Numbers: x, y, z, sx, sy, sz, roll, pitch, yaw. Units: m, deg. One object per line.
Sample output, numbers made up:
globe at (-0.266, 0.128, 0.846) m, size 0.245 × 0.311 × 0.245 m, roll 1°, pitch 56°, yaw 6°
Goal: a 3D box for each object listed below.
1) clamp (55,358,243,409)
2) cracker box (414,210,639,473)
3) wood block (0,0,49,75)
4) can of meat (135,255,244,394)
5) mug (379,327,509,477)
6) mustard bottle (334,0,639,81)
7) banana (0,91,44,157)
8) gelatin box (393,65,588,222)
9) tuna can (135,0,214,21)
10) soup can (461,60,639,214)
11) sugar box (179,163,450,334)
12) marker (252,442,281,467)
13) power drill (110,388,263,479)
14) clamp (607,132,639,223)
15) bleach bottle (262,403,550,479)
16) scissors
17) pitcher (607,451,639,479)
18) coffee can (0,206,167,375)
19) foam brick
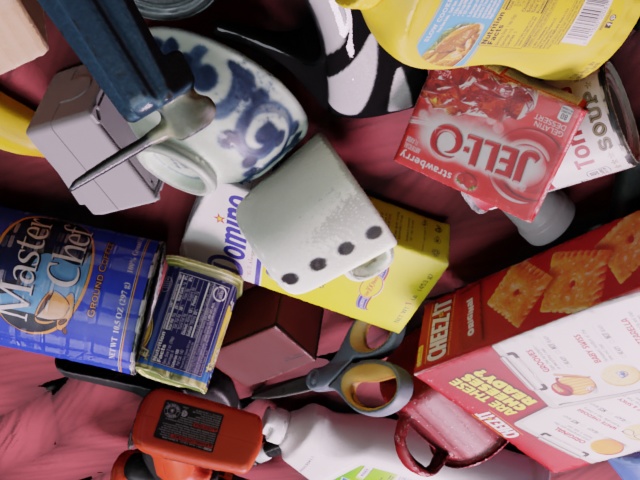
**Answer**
clamp at (-0.126, 0.114, 0.908) m, size 0.171 × 0.039 × 0.120 m, roll 28°, pitch 140°, yaw -25°
cracker box at (0.198, 0.072, 0.728) m, size 0.164 × 0.072 × 0.214 m, roll 37°, pitch 136°, yaw -27°
wood block at (-0.233, -0.181, 0.555) m, size 0.090 × 0.091 × 0.206 m, roll -24°, pitch 132°, yaw 2°
can of meat at (-0.095, 0.064, 0.776) m, size 0.057 × 0.084 × 0.102 m, roll 17°, pitch 169°, yaw -1°
mug at (0.094, 0.127, 0.831) m, size 0.081 × 0.117 × 0.093 m, roll 45°, pitch 156°, yaw -26°
mustard bottle at (0.077, -0.131, 0.536) m, size 0.191 × 0.058 × 0.096 m, roll -2°, pitch 136°, yaw -31°
banana at (-0.245, -0.116, 0.684) m, size 0.070 × 0.037 × 0.197 m, roll -13°, pitch 133°, yaw 24°
gelatin box at (0.097, -0.062, 0.609) m, size 0.089 × 0.030 × 0.073 m, roll 27°, pitch 114°, yaw 12°
tuna can at (-0.091, -0.167, 0.603) m, size 0.086 × 0.033 × 0.086 m, roll 5°, pitch 137°, yaw 5°
soup can at (0.135, -0.062, 0.650) m, size 0.102 × 0.068 × 0.068 m, roll -17°, pitch 131°, yaw 26°
sugar box at (-0.005, 0.001, 0.760) m, size 0.176 × 0.048 × 0.093 m, roll 17°, pitch 137°, yaw -10°
marker at (-0.071, 0.209, 1.013) m, size 0.121 × 0.020 × 0.020 m, roll -29°, pitch 125°, yaw 33°
power drill at (-0.096, 0.205, 0.939) m, size 0.184 × 0.057 × 0.188 m, roll 13°, pitch 146°, yaw -1°
clamp at (0.231, 0.022, 0.746) m, size 0.164 × 0.036 × 0.210 m, roll 21°, pitch 138°, yaw -11°
bleach bottle at (0.069, 0.197, 0.945) m, size 0.250 × 0.068 × 0.103 m, roll 21°, pitch 135°, yaw -9°
scissors at (0.008, 0.095, 0.868) m, size 0.016 × 0.096 × 0.202 m, roll 18°, pitch 170°, yaw -35°
pitcher at (0.326, 0.196, 0.844) m, size 0.149 × 0.145 × 0.242 m, roll -26°, pitch 124°, yaw 31°
coffee can at (-0.193, 0.035, 0.787) m, size 0.140 × 0.102 × 0.103 m, roll 13°, pitch 137°, yaw -4°
foam brick at (-0.044, 0.073, 0.839) m, size 0.078 × 0.051 × 0.053 m, roll -24°, pitch 129°, yaw 31°
